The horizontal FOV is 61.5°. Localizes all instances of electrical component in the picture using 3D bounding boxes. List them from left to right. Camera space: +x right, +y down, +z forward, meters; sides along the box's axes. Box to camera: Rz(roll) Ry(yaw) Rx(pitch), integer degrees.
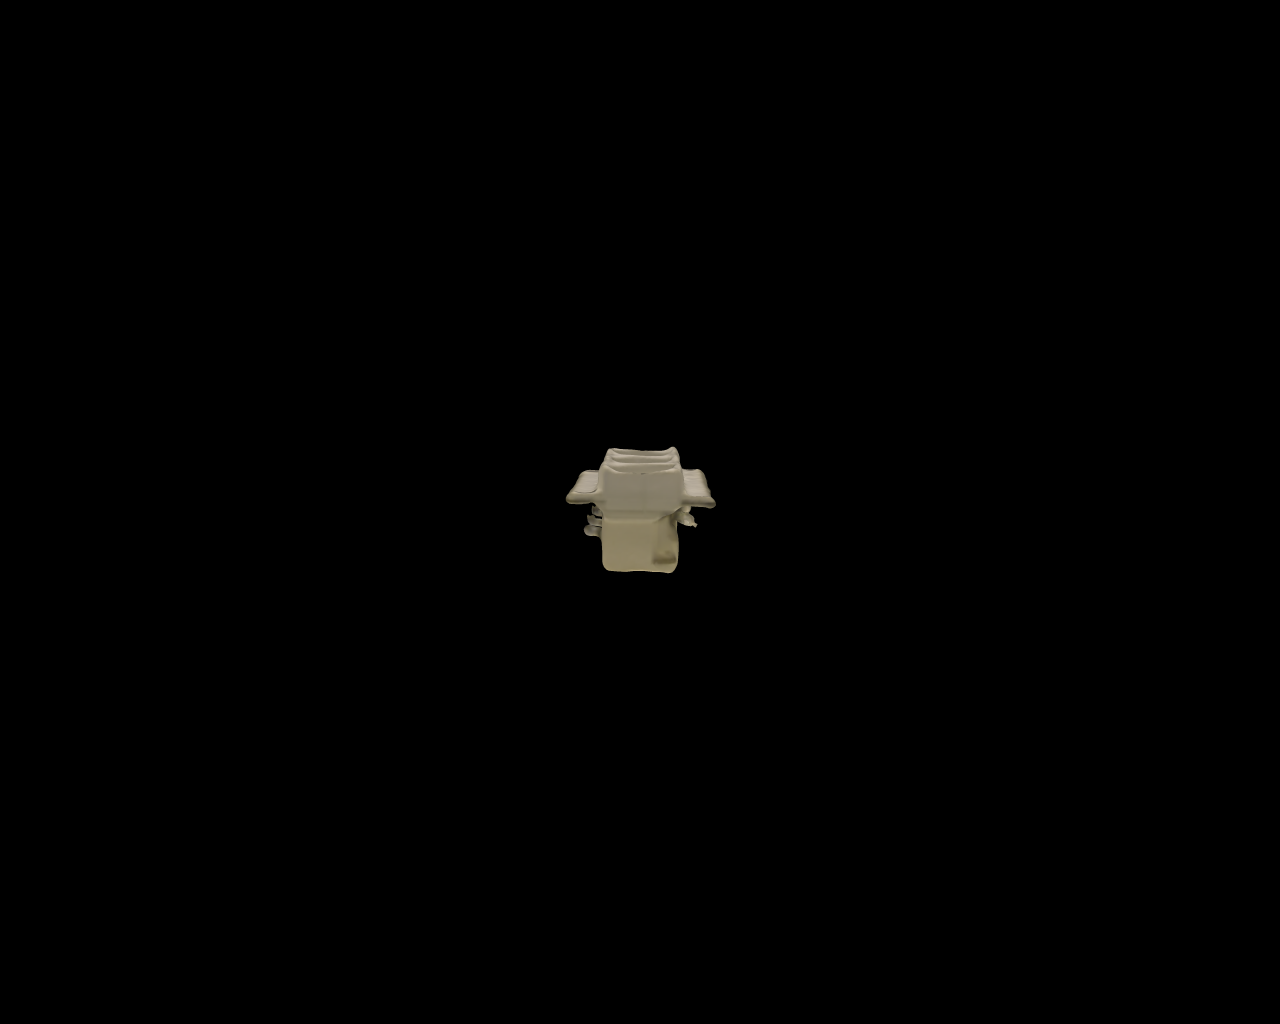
[{"bbox_3d":[0.001,-0.003,0.650,0.079,0.063,0.121,0,9,0],"label":"electrical component"}]
